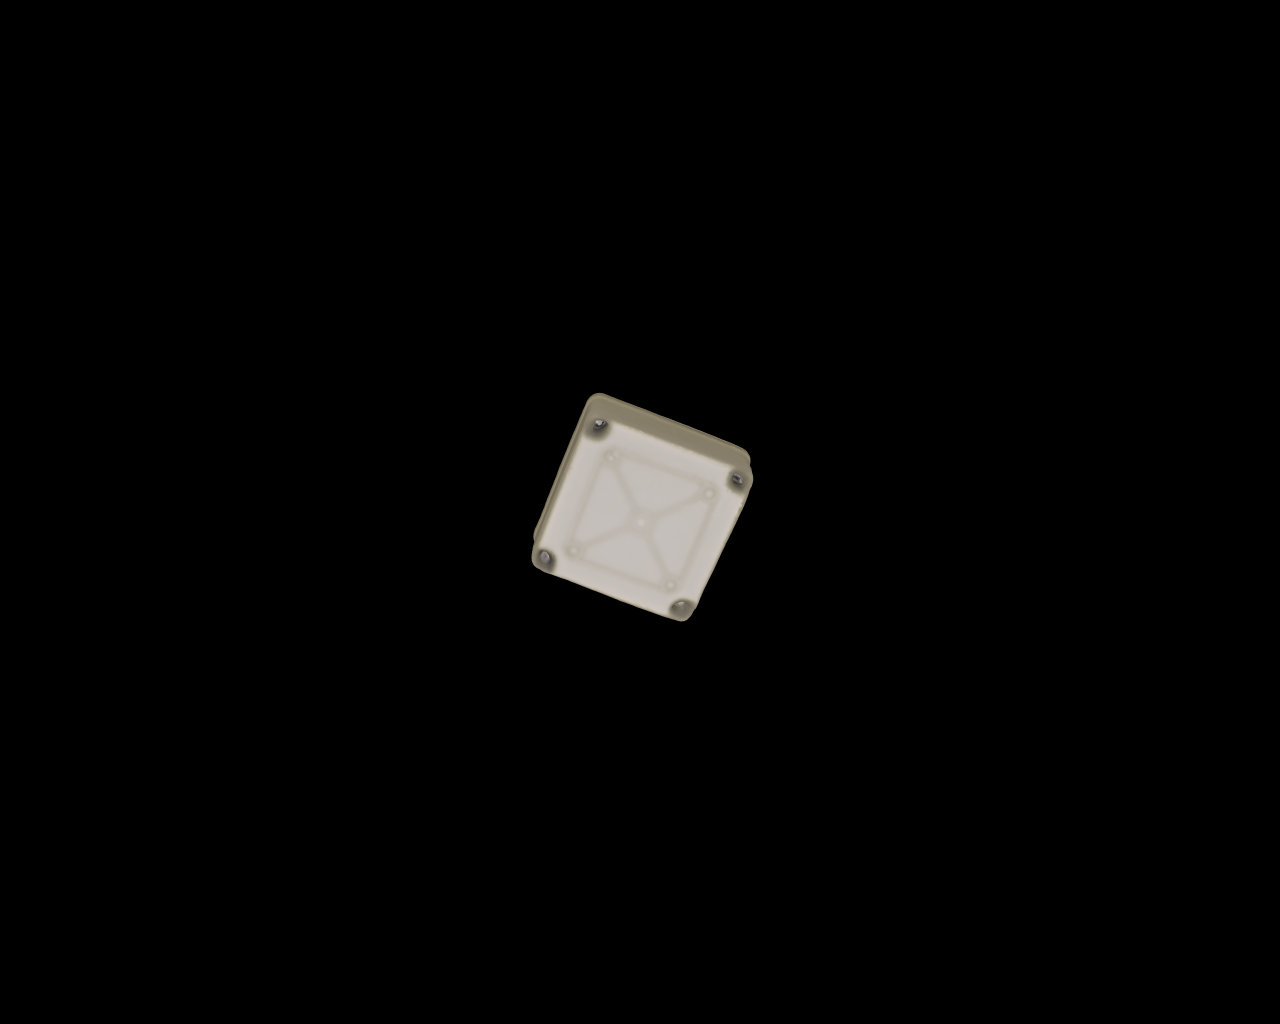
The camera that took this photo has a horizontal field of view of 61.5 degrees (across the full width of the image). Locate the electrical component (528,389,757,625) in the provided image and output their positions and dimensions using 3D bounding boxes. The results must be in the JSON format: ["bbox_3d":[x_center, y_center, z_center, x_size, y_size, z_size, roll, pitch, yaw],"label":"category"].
[{"bbox_3d":[0.001,-0.003,0.650,0.109,0.108,0.056,21,18,-7],"label":"electrical component"}]
